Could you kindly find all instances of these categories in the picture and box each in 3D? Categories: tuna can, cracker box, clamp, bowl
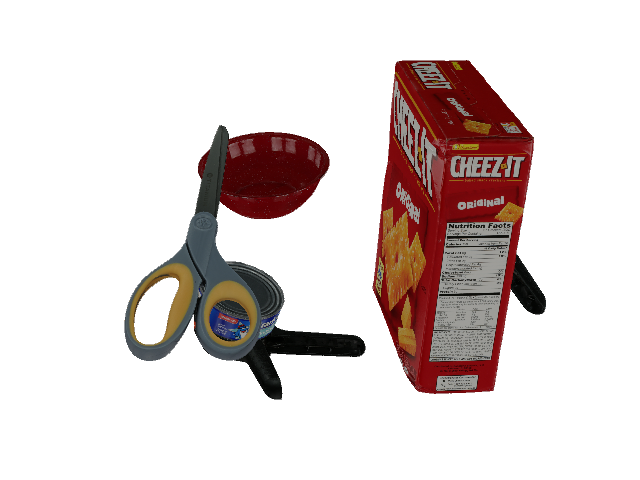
[{"bbox_3d":[-0.081,0.060,1.041,0.086,0.034,0.086,14,33,-10],"label":"tuna can"},{"bbox_3d":[0.094,-0.013,0.832,0.072,0.214,0.164,-2,29,-10],"label":"cracker box"},{"bbox_3d":[0.152,0.010,1.014,0.039,0.171,0.120,-14,9,46],"label":"clamp"},{"bbox_3d":[-0.075,0.125,1.244,0.210,0.036,0.164,13,21,29],"label":"clamp"},{"bbox_3d":[-0.069,-0.073,1.317,0.162,0.055,0.162,-2,34,1],"label":"bowl"}]

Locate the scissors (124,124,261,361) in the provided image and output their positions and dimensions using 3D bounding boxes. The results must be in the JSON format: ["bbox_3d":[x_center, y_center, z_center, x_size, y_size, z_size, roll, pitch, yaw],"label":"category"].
[{"bbox_3d":[-0.065,0.004,0.727,0.096,0.201,0.016,20,-36,8],"label":"scissors"}]
